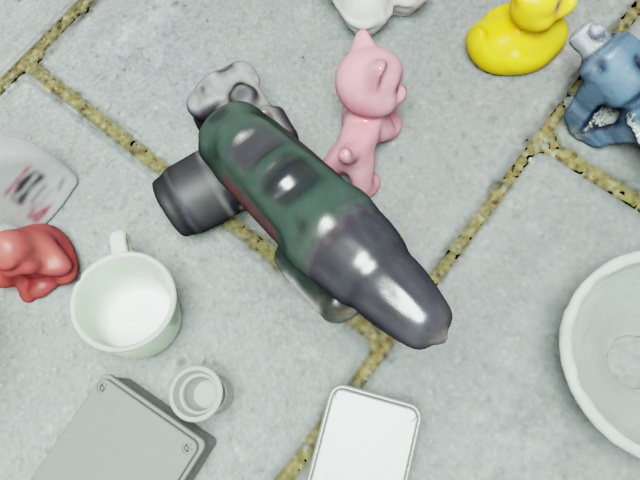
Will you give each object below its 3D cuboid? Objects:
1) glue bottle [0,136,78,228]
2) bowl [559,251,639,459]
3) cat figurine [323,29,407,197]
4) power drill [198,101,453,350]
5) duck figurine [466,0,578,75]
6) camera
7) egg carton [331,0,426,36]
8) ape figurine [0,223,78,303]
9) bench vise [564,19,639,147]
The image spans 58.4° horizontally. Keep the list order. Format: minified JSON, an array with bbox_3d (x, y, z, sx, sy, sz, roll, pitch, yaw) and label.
[{"bbox_3d":[-0.283,-0.064,0.502,0.037,0.173,0.078,29,78,12],"label":"glue bottle"},{"bbox_3d":[0.270,0.096,0.466,0.167,0.075,0.167,-1,74,4],"label":"bowl"},{"bbox_3d":[0.039,-0.118,0.521,0.067,0.118,0.128,17,76,9],"label":"cat figurine"},{"bbox_3d":[0.004,0.002,0.443,0.076,0.208,0.229,-43,75,-7],"label":"power drill"},{"bbox_3d":[0.196,-0.212,0.552,0.104,0.086,0.077,-15,74,0],"label":"duck figurine"},{"bbox_3d":[-0.091,-0.077,0.529,0.137,0.101,0.143,-30,74,-4],"label":"camera"},{"bbox_3d":[0.044,-0.288,0.594,0.107,0.069,0.150,-32,74,-5],"label":"egg carton"},{"bbox_3d":[-0.267,0.016,0.521,0.077,0.092,0.076,13,76,8],"label":"ape figurine"},{"bbox_3d":[0.292,-0.111,0.446,0.207,0.220,0.121,23,77,11],"label":"bench vise"}]
